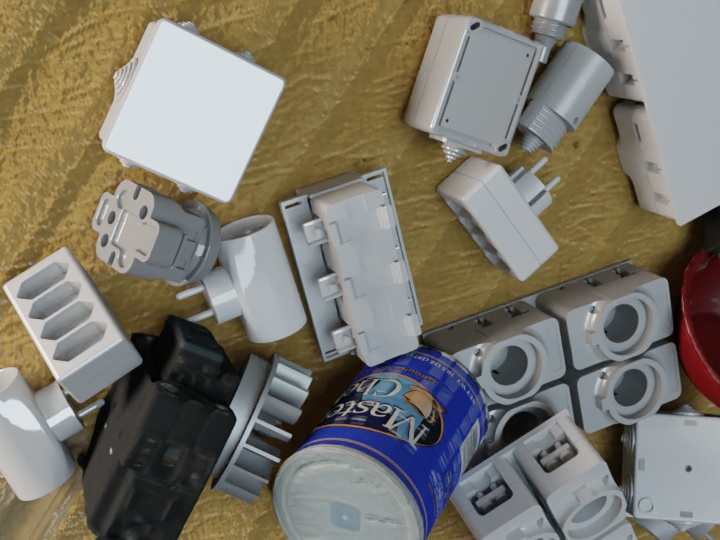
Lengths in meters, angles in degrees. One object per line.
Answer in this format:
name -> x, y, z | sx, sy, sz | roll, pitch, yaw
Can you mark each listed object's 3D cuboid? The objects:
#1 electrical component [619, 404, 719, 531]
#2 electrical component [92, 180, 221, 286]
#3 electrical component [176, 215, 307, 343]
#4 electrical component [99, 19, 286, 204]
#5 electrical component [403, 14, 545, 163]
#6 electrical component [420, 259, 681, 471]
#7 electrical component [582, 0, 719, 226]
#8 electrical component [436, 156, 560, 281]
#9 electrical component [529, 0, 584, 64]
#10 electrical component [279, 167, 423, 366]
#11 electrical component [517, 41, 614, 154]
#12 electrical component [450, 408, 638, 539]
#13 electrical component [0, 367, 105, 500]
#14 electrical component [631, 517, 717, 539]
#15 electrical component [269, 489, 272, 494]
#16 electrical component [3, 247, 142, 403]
electrical component -> 0.260, 0.158, 0.866 | 0.100, 0.048, 0.099 | 3, 83, 5
electrical component -> -0.127, -0.021, 0.687 | 0.057, 0.078, 0.058 | 17, 97, -43
electrical component -> -0.084, 0.012, 0.727 | 0.079, 0.043, 0.077 | -22, 111, -14
electrical component -> -0.109, -0.102, 0.683 | 0.100, 0.048, 0.099 | 24, 95, -25
electrical component -> 0.073, -0.121, 0.741 | 0.062, 0.061, 0.096 | 15, 98, -24
electrical component -> 0.151, 0.075, 0.826 | 0.186, 0.060, 0.105 | -19, 110, -16
electrical component -> 0.241, -0.143, 0.801 | 0.105, 0.060, 0.186 | -27, 112, -13
electrical component -> 0.114, -0.050, 0.784 | 0.076, 0.047, 0.083 | -42, 115, -6
electrical component -> 0.137, -0.178, 0.766 | 0.035, 0.035, 0.061 | 11, 103, -24
electrical component -> 0.000, 0.000, 0.745 | 0.079, 0.063, 0.121 | -20, 111, -15
electrical component -> 0.143, -0.120, 0.779 | 0.043, 0.043, 0.081 | 34, 91, -25
electrical component -> 0.148, 0.201, 0.816 | 0.105, 0.060, 0.186 | -32, 136, -2
electrical component -> -0.207, 0.098, 0.702 | 0.079, 0.043, 0.077 | -30, 113, -12
electrical component -> 0.279, 0.200, 0.908 | 0.079, 0.043, 0.077 | 40, 87, 8
electrical component -> -0.031, 0.169, 0.785 | 0.047, 0.055, 0.055 | -36, 114, -13
electrical component -> -0.177, 0.043, 0.688 | 0.047, 0.083, 0.075 | -34, 152, -10
